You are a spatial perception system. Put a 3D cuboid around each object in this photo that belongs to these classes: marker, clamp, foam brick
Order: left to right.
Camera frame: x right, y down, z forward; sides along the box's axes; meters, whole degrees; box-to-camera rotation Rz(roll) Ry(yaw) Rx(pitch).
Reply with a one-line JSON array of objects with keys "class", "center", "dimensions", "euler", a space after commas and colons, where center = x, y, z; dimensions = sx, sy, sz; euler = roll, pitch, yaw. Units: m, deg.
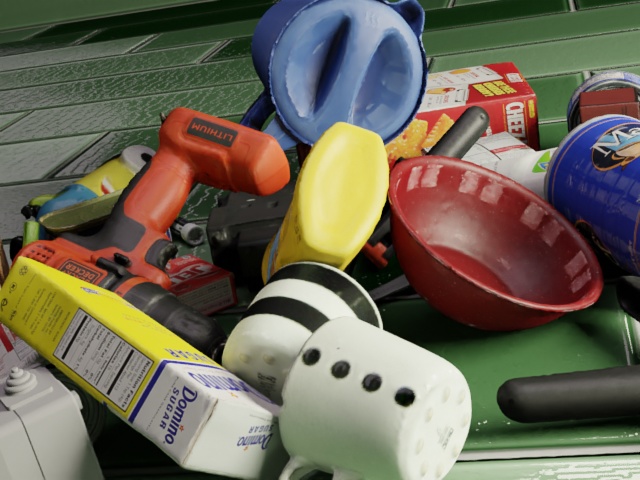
[{"class": "marker", "center": [-0.144, -0.017, 1.042], "dimensions": [0.020, 0.020, 0.121], "euler": [-20, 22, -24]}, {"class": "clamp", "center": [0.073, -0.039, 0.916], "dimensions": [0.171, 0.039, 0.120], "euler": [-51, 5, -31]}, {"class": "foam brick", "center": [0.262, -0.092, 0.958], "dimensions": [0.053, 0.078, 0.051], "euler": [-3, 20, 15]}, {"class": "clamp", "center": [0.214, 0.077, 0.583], "dimensions": [0.164, 0.036, 0.210], "euler": [-28, 28, -36]}]

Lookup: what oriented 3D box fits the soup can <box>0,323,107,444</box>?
[{"class": "soup can", "center": [-0.181, 0.094, 0.688], "dimensions": [0.068, 0.068, 0.102], "euler": [-18, 22, -20]}]

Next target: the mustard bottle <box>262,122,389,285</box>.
[{"class": "mustard bottle", "center": [-0.005, 0.001, 0.757], "dimensions": [0.058, 0.096, 0.192], "euler": [16, -25, -6]}]

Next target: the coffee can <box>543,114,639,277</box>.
[{"class": "coffee can", "center": [0.235, -0.025, 0.752], "dimensions": [0.102, 0.103, 0.140], "euler": [-14, 21, -11]}]

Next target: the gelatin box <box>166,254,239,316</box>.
[{"class": "gelatin box", "center": [-0.121, 0.044, 0.848], "dimensions": [0.089, 0.030, 0.073], "euler": [-22, 23, -29]}]

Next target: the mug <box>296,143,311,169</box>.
[{"class": "mug", "center": [0.019, -0.070, 1.011], "dimensions": [0.093, 0.081, 0.117], "euler": [-15, 21, -12]}]

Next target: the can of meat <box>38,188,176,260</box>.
[{"class": "can of meat", "center": [-0.171, 0.009, 0.888], "dimensions": [0.101, 0.084, 0.058], "euler": [-21, 22, -26]}]

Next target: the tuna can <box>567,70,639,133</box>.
[{"class": "tuna can", "center": [0.274, -0.113, 0.997], "dimensions": [0.086, 0.086, 0.033], "euler": [-5, 22, 15]}]

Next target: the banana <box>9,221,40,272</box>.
[{"class": "banana", "center": [-0.171, 0.052, 0.791], "dimensions": [0.198, 0.070, 0.037], "euler": [27, 10, 28]}]

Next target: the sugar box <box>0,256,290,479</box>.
[{"class": "sugar box", "center": [-0.100, 0.072, 0.606], "dimensions": [0.176, 0.048, 0.093], "euler": [26, -3, 33]}]

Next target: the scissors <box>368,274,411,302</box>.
[{"class": "scissors", "center": [0.081, 0.013, 0.830], "dimensions": [0.201, 0.016, 0.096], "euler": [-13, 37, -6]}]

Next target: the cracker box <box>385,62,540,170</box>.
[{"class": "cracker box", "center": [0.113, -0.126, 1.135], "dimensions": [0.214, 0.072, 0.164], "euler": [-8, 21, 5]}]

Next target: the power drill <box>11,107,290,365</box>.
[{"class": "power drill", "center": [-0.102, -0.003, 0.754], "dimensions": [0.185, 0.057, 0.187], "euler": [21, 59, 28]}]

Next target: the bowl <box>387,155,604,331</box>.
[{"class": "bowl", "center": [0.108, 0.011, 0.726], "dimensions": [0.162, 0.055, 0.162], "euler": [19, 32, -13]}]

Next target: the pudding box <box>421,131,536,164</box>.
[{"class": "pudding box", "center": [0.152, -0.066, 1.000], "dimensions": [0.090, 0.039, 0.113], "euler": [-13, 18, -5]}]

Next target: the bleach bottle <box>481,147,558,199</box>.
[{"class": "bleach bottle", "center": [0.231, -0.053, 0.894], "dimensions": [0.251, 0.068, 0.102], "euler": [-7, 18, 17]}]

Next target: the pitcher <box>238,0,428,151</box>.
[{"class": "pitcher", "center": [-0.005, -0.157, 0.973], "dimensions": [0.149, 0.145, 0.243], "euler": [-1, 15, -10]}]

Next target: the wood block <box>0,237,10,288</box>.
[{"class": "wood block", "center": [-0.288, 0.047, 0.835], "dimensions": [0.090, 0.091, 0.206], "euler": [-15, 20, -13]}]
